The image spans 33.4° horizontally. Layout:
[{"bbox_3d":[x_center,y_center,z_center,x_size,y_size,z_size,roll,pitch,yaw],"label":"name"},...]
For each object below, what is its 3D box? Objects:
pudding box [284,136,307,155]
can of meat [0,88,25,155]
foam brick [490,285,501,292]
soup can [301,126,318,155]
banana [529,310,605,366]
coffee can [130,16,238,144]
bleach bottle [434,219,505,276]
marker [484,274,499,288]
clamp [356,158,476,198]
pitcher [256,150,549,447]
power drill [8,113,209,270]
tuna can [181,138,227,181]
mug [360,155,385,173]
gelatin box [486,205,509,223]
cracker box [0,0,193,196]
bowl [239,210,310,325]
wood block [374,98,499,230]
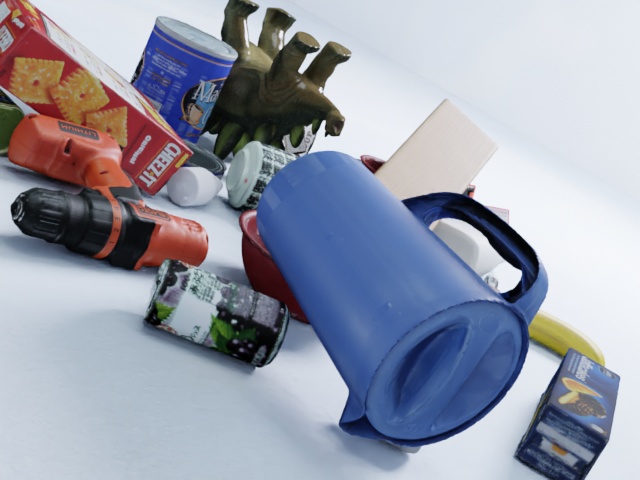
[{"bbox_3d":[-0.057,-0.169,1.420,0.039,0.113,0.090,-14,12,-25],"label":"pudding box"},{"bbox_3d":[-0.335,-0.125,0.988,0.084,0.057,0.101,40,20,34],"label":"can of meat"},{"bbox_3d":[0.150,0.065,1.167,0.078,0.051,0.053,29,19,10],"label":"foam brick"},{"bbox_3d":[-0.062,-0.161,1.508,0.102,0.068,0.068,21,17,-21],"label":"soup can"},{"bbox_3d":[0.253,0.103,1.234,0.198,0.037,0.069,28,15,4],"label":"banana"},{"bbox_3d":[-0.171,-0.177,1.251,0.102,0.140,0.103,25,16,-8],"label":"coffee can"},{"bbox_3d":[0.200,0.010,1.397,0.103,0.068,0.250,30,14,25],"label":"bleach bottle"},{"bbox_3d":[0.209,0.065,1.318,0.020,0.020,0.121,28,16,5],"label":"marker"},{"bbox_3d":[0.115,-0.087,1.512,0.209,0.036,0.165,12,4,-14],"label":"clamp"},{"bbox_3d":[0.051,0.026,0.825,0.149,0.145,0.243,-2,35,-29],"label":"pitcher"},{"bbox_3d":[-0.207,-0.042,0.934,0.184,0.057,0.188,17,21,-43],"label":"power drill"},{"bbox_3d":[-0.149,-0.083,1.189,0.086,0.034,0.086,25,16,-8],"label":"tuna can"},{"bbox_3d":[0.075,-0.054,1.364,0.093,0.081,0.117,26,17,-5],"label":"mug"},{"bbox_3d":[0.213,-0.031,1.519,0.089,0.030,0.073,8,-11,-19],"label":"gelatin box"},{"bbox_3d":[-0.248,-0.152,1.081,0.213,0.072,0.164,40,5,-39],"label":"cracker box"},{"bbox_3d":[-0.013,0.034,0.999,0.162,0.055,0.162,25,16,-8],"label":"bowl"},{"bbox_3d":[0.114,-0.066,1.244,0.091,0.090,0.205,43,46,0],"label":"wood block"}]
